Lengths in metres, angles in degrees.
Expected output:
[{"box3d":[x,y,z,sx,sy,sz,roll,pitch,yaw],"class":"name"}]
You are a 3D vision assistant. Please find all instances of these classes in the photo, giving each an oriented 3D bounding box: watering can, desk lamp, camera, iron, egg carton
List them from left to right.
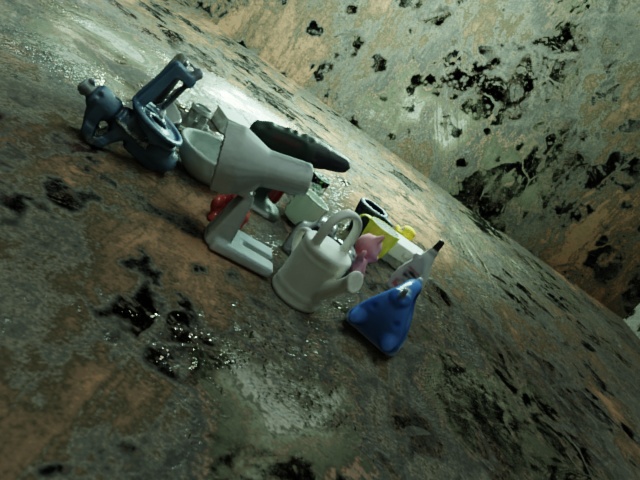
[{"box3d":[-0.122,-0.076,1.008,0.204,0.213,0.118,30,20,-20],"class":"desk lamp"},{"box3d":[0.011,0.004,1.223,0.143,0.100,0.137,36,19,-2],"class":"camera"},{"box3d":[0.012,0.033,1.016,0.172,0.194,0.101,43,20,17],"class":"watering can"},{"box3d":[0.154,0.126,1.126,0.118,0.141,0.259,41,19,12],"class":"iron"},{"box3d":[0.222,0.040,1.554,0.150,0.069,0.107,35,19,-6],"class":"egg carton"}]

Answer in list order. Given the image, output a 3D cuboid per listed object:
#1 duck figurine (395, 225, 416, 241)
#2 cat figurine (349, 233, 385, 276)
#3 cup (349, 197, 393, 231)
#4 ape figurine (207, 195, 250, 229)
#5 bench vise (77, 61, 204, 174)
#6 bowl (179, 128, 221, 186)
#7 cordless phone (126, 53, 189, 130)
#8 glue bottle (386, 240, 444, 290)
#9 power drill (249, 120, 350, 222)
[{"box3d":[0.242,0.002,1.650,0.104,0.086,0.078,45,21,22],"class":"duck figurine"},{"box3d":[0.098,0.031,1.285,0.067,0.117,0.128,39,19,6],"class":"cat figurine"},{"box3d":[0.133,-0.045,1.558,0.117,0.095,0.092,42,20,16],"class":"cup"},{"box3d":[-0.162,-0.067,1.101,0.077,0.092,0.076,42,20,15],"class":"ape figurine"},{"box3d":[-0.320,-0.245,1.043,0.208,0.219,0.121,18,26,-43],"class":"bench vise"},{"box3d":[-0.235,-0.162,1.221,0.168,0.074,0.167,32,20,-13],"class":"bowl"},{"box3d":[-0.329,-0.301,1.210,0.094,0.185,0.147,17,27,-44],"class":"cordless phone"},{"box3d":[0.236,0.066,1.359,0.078,0.173,0.037,43,20,18],"class":"glue bottle"},{"box3d":[-0.078,-0.150,1.261,0.230,0.208,0.075,32,20,-14],"class":"power drill"}]
